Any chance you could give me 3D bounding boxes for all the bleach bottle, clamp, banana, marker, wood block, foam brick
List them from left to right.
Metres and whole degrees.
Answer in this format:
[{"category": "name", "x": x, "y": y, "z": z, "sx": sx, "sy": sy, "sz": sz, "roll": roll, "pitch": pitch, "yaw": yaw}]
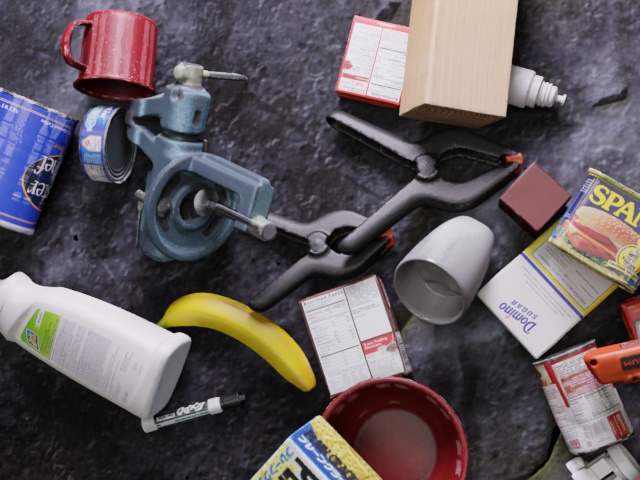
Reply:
[{"category": "bleach bottle", "x": -0.272, "y": 0.098, "z": 1.183, "sx": 0.251, "sy": 0.068, "sz": 0.103, "roll": 27, "pitch": 109, "yaw": 13}, {"category": "marker", "x": -0.138, "y": 0.189, "z": 1.176, "sx": 0.121, "sy": 0.020, "sz": 0.020, "roll": -16, "pitch": 83, "yaw": 10}, {"category": "banana", "x": -0.089, "y": 0.102, "z": 1.168, "sx": 0.198, "sy": 0.037, "sz": 0.070, "roll": 19, "pitch": 119, "yaw": 15}, {"category": "clamp", "x": -0.008, "y": 0.001, "z": 1.154, "sx": 0.171, "sy": 0.039, "sz": 0.120, "roll": -17, "pitch": 73, "yaw": 2}, {"category": "clamp", "x": 0.108, "y": -0.061, "z": 1.127, "sx": 0.210, "sy": 0.036, "sz": 0.164, "roll": 1, "pitch": 71, "yaw": 6}, {"category": "wood block", "x": 0.146, "y": -0.228, "z": 1.105, "sx": 0.090, "sy": 0.090, "sz": 0.206, "roll": 7, "pitch": 87, "yaw": -12}, {"category": "foam brick", "x": 0.220, "y": -0.040, "z": 1.094, "sx": 0.053, "sy": 0.078, "sz": 0.051, "roll": 44, "pitch": 93, "yaw": 11}]

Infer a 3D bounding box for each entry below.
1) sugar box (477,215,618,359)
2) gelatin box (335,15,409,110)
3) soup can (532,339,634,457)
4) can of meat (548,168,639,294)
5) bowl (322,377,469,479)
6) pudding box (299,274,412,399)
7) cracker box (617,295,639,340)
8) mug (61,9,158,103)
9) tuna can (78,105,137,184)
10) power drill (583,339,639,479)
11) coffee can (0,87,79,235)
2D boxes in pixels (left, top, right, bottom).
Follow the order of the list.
[{"category": "sugar box", "x": 0.256, "y": 0.031, "z": 1.098, "sx": 0.176, "sy": 0.048, "sz": 0.093, "roll": -42, "pitch": 81, "yaw": 7}, {"category": "gelatin box", "x": 0.063, "y": -0.192, "z": 1.161, "sx": 0.073, "sy": 0.030, "sz": 0.089, "roll": 14, "pitch": 88, "yaw": 10}, {"category": "soup can", "x": 0.265, "y": 0.159, "z": 1.075, "sx": 0.068, "sy": 0.068, "sz": 0.102, "roll": -23, "pitch": 82, "yaw": 8}, {"category": "can of meat", "x": 0.285, "y": -0.008, "z": 1.040, "sx": 0.102, "sy": 0.057, "sz": 0.084, "roll": 33, "pitch": 94, "yaw": 18}, {"category": "bowl", "x": 0.076, "y": 0.222, "z": 1.113, "sx": 0.162, "sy": 0.055, "sz": 0.162, "roll": -1, "pitch": 85, "yaw": 11}, {"category": "pudding box", "x": 0.038, "y": 0.103, "z": 1.139, "sx": 0.090, "sy": 0.039, "sz": 0.113, "roll": -19, "pitch": 80, "yaw": 11}, {"category": "cracker box", "x": 0.409, "y": 0.134, "z": 1.046, "sx": 0.164, "sy": 0.072, "sz": 0.214, "roll": -21, "pitch": 84, "yaw": 10}, {"category": "mug", "x": -0.233, "y": -0.207, "z": 1.182, "sx": 0.093, "sy": 0.117, "sz": 0.081, "roll": -6, "pitch": 77, "yaw": 49}, {"category": "tuna can", "x": -0.235, "y": -0.107, "z": 1.185, "sx": 0.034, "sy": 0.086, "sz": 0.086, "roll": 6, "pitch": 87, "yaw": 13}, {"category": "power drill", "x": 0.309, "y": 0.189, "z": 1.003, "sx": 0.184, "sy": 0.057, "sz": 0.187, "roll": -16, "pitch": 88, "yaw": 11}, {"category": "coffee can", "x": -0.344, "y": -0.089, "z": 1.196, "sx": 0.103, "sy": 0.102, "sz": 0.140, "roll": 22, "pitch": 90, "yaw": 12}]
